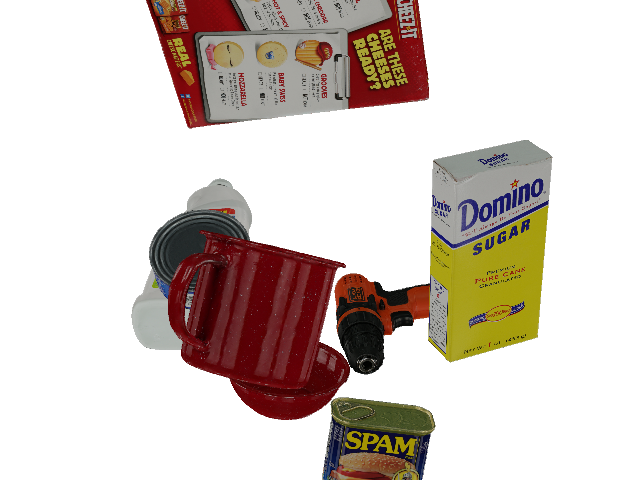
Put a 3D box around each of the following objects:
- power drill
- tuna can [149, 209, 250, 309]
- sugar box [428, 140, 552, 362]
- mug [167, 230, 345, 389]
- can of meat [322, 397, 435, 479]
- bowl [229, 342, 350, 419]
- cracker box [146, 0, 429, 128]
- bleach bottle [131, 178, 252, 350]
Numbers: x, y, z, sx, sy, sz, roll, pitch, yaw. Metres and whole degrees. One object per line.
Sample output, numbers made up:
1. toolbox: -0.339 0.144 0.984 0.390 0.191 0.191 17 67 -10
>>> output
1. power drill: 0.111 0.087 1.208 0.187 0.057 0.184 -4 27 -2
2. tuna can: -0.101 0.017 0.909 0.086 0.086 0.034 0 -37 4
3. sugar box: 0.141 0.010 0.897 0.093 0.176 0.048 -14 33 -20
4. mug: -0.046 0.041 0.650 0.093 0.081 0.117 12 -2 39
5. can of meat: 0.055 0.208 1.049 0.102 0.084 0.057 7 16 -4
6. bowl: -0.045 0.179 1.342 0.162 0.055 0.162 3 21 -2
7. cracker box: -0.025 -0.187 0.885 0.214 0.164 0.072 -7 44 8
8. bleach bottle: -0.130 0.012 1.148 0.102 0.068 0.250 -1 36 3
